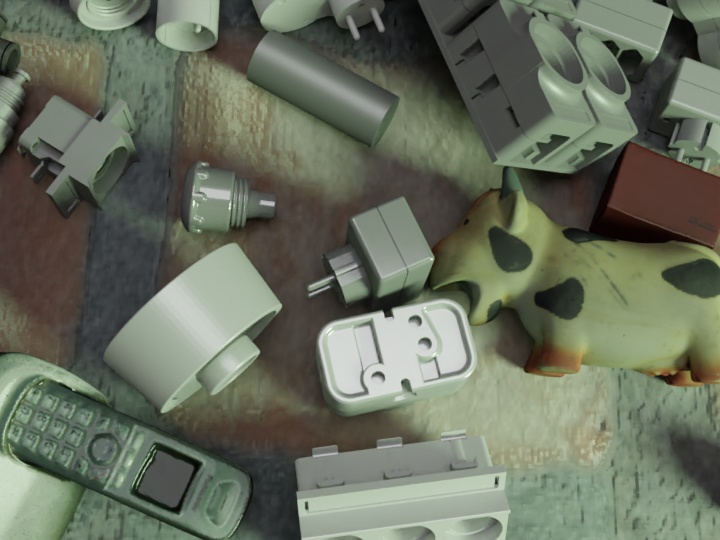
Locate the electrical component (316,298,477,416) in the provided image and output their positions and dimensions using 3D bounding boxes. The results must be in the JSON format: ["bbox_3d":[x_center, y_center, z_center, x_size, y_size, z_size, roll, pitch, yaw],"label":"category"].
[{"bbox_3d":[0.021,0.057,0.685,0.095,0.059,0.053,-12,74,-7],"label":"electrical component"}]

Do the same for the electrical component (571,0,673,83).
[{"bbox_3d":[0.189,-0.188,0.779,0.066,0.047,0.076,22,73,4],"label":"electrical component"}]

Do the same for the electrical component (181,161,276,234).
[{"bbox_3d":[-0.088,-0.046,0.721,0.062,0.048,0.048,7,72,-9],"label":"electrical component"}]

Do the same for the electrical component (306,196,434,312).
[{"bbox_3d":[0.000,0.000,0.690,0.076,0.083,0.047,-23,75,-10],"label":"electrical component"}]

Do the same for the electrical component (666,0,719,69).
[{"bbox_3d":[0.246,-0.201,0.772,0.052,0.074,0.138,-37,108,-23],"label":"electrical component"}]

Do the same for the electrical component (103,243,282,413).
[{"bbox_3d":[-0.096,0.042,0.662,0.108,0.108,0.060,-42,85,-14],"label":"electrical component"}]

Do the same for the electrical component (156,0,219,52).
[{"bbox_3d":[-0.122,-0.202,0.767,0.043,0.043,0.081,1,73,-3],"label":"electrical component"}]

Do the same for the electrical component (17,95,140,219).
[{"bbox_3d":[-0.191,-0.081,0.726,0.064,0.042,0.081,32,73,8],"label":"electrical component"}]

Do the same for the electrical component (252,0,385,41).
[{"bbox_3d":[-0.006,-0.198,0.768,0.138,0.052,0.073,-19,75,-10],"label":"electrical component"}]

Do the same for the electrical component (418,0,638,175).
[{"bbox_3d":[0.104,-0.161,0.714,0.105,0.060,0.186,0,62,-48],"label":"electrical component"}]

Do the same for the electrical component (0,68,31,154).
[{"bbox_3d":[-0.252,-0.103,0.730,0.040,0.040,0.078,30,73,6],"label":"electrical component"}]

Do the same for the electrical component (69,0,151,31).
[{"bbox_3d":[-0.180,-0.207,0.759,0.078,0.058,0.057,-17,72,-8],"label":"electrical component"}]

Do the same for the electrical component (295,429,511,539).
[{"bbox_3d":[0.023,0.141,0.654,0.121,0.078,0.063,-6,44,-5],"label":"electrical component"}]

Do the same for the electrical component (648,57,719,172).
[{"bbox_3d":[0.239,-0.096,0.753,0.066,0.047,0.076,21,73,4],"label":"electrical component"}]
